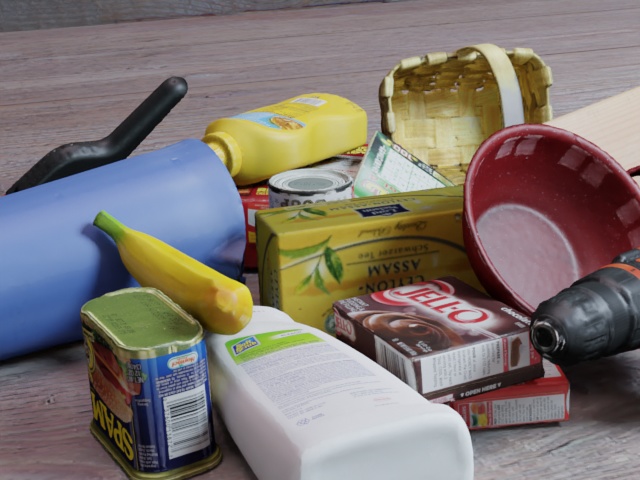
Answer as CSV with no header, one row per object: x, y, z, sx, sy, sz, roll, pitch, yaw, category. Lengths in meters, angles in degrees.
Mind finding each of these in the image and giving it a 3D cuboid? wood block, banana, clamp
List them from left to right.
-0.215,-0.067,1.089,0.209,0.164,0.036,-28,57,-12,clamp
-0.086,0.029,0.677,0.069,0.037,0.198,31,-5,-36,banana
0.273,-0.080,0.964,0.205,0.091,0.090,-21,-6,-21,wood block

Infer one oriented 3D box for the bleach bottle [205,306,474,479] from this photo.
-0.010,0.090,0.638,0.102,0.068,0.251,-9,17,-18,bleach bottle

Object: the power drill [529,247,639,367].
0.232,0.067,0.600,0.184,0.057,0.188,-15,38,-42,power drill

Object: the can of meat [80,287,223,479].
-0.102,0.083,0.634,0.057,0.084,0.102,-13,22,-28,can of meat

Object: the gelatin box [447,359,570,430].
0.111,0.087,0.679,0.073,0.030,0.089,-5,18,-1,gelatin box

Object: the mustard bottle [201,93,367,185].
-0.045,-0.088,0.944,0.096,0.058,0.191,13,22,32,mustard bottle

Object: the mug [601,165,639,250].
0.240,0.002,0.791,0.082,0.117,0.093,3,1,32,mug

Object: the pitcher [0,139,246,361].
-0.189,0.010,0.802,0.242,0.145,0.149,-17,-8,-29,pitcher

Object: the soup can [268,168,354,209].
-0.005,0.001,0.836,0.068,0.102,0.068,-2,19,0,soup can

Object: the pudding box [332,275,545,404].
0.070,0.060,0.657,0.089,0.039,0.114,-13,21,-21,pudding box

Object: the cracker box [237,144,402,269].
-0.018,-0.036,0.999,0.164,0.072,0.213,3,18,12,cracker box

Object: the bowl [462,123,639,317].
0.155,0.003,0.725,0.161,0.162,0.055,-15,-19,-32,bowl
